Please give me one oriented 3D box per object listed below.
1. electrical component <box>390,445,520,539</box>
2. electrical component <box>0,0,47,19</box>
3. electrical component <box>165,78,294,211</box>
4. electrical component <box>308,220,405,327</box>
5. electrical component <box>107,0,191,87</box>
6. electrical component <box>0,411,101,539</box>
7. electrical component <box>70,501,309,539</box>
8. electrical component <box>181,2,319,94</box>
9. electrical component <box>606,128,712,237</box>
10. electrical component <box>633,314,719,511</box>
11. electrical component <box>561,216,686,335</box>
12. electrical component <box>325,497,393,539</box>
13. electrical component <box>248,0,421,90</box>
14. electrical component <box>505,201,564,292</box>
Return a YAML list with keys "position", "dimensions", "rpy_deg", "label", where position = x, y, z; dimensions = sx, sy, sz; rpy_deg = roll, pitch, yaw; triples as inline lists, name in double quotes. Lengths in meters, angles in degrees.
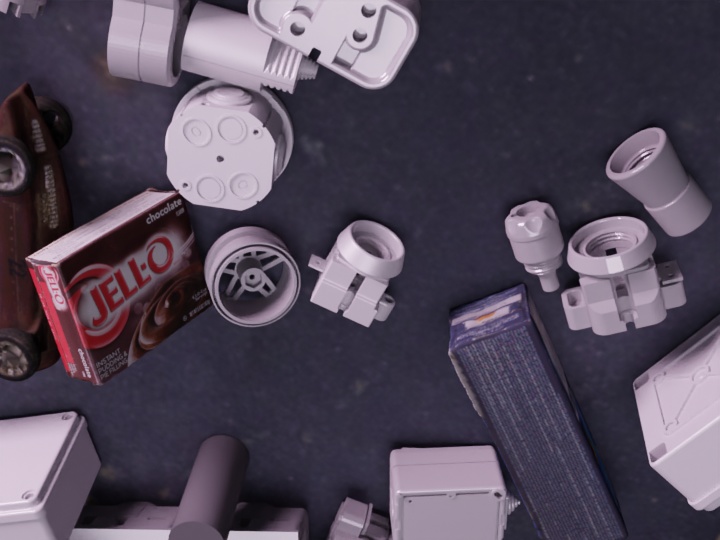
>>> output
- position: [0.071, 0.170, 0.806]
  dimensions: [0.096, 0.061, 0.061]
  rpy_deg: [-2, 118, -2]
  label: "electrical component"
- position: [-0.205, -0.182, 0.657]
  dimensions: [0.040, 0.040, 0.046]
  rpy_deg: [24, 122, -7]
  label: "electrical component"
- position: [-0.085, -0.080, 0.692]
  dimensions: [0.080, 0.051, 0.080]
  rpy_deg: [2, 118, 4]
  label: "electrical component"
- position: [0.000, 0.000, 0.730]
  dimensions: [0.066, 0.048, 0.055]
  rpy_deg: [25, 125, -8]
  label: "electrical component"
- position: [-0.139, -0.182, 0.642]
  dimensions: [0.074, 0.052, 0.138]
  rpy_deg: [11, 118, -1]
  label: "electrical component"
- position: [-0.264, 0.164, 0.803]
  dimensions: [0.109, 0.108, 0.056]
  rpy_deg: [-8, 119, 9]
  label: "electrical component"
- position: [-0.134, 0.242, 0.841]
  dimensions: [0.186, 0.060, 0.105]
  rpy_deg: [0, 98, 6]
  label: "electrical component"
- position: [-0.066, -0.134, 0.666]
  dimensions: [0.081, 0.043, 0.043]
  rpy_deg: [15, 118, -3]
  label: "electrical component"
- position: [0.194, -0.053, 0.687]
  dimensions: [0.044, 0.044, 0.065]
  rpy_deg: [-37, 113, 21]
  label: "electrical component"
- position: [0.245, 0.087, 0.717]
  dimensions: [0.056, 0.108, 0.109]
  rpy_deg: [41, 114, -12]
  label: "electrical component"
- position: [0.169, 0.002, 0.708]
  dimensions: [0.078, 0.058, 0.057]
  rpy_deg: [-14, 118, 12]
  label: "electrical component"
- position: [0.003, 0.220, 0.837]
  dimensions: [0.057, 0.058, 0.078]
  rpy_deg: [21, 118, -2]
  label: "electrical component"
- position: [-0.013, -0.156, 0.641]
  dimensions: [0.095, 0.059, 0.053]
  rpy_deg: [28, 116, -9]
  label: "electrical component"
- position: [0.120, -0.013, 0.717]
  dimensions: [0.035, 0.035, 0.061]
  rpy_deg: [-16, 117, 13]
  label: "electrical component"
